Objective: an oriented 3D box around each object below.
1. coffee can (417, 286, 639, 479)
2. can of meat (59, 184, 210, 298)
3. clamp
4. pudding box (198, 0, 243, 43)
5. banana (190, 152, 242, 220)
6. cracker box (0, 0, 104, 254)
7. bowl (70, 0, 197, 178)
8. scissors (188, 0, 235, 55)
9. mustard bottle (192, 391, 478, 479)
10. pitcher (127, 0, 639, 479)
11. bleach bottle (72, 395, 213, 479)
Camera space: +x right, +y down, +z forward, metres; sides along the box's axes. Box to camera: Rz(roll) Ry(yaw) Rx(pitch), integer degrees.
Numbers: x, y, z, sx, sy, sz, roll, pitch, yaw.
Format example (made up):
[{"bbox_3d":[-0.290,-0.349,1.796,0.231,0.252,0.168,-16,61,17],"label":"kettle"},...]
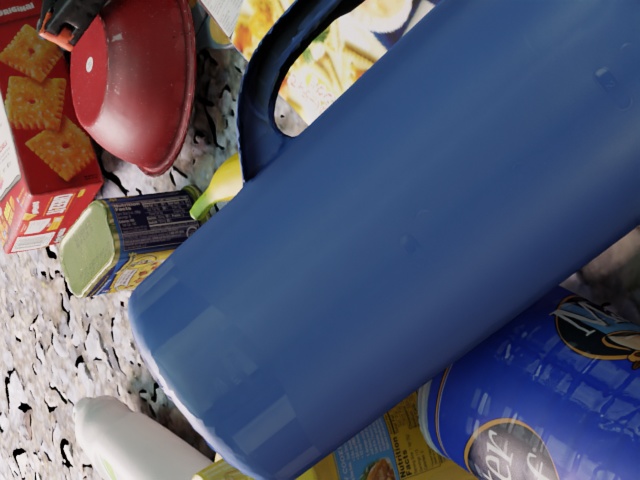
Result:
[{"bbox_3d":[0.128,0.086,0.481,0.140,0.102,0.103,30,120,45],"label":"coffee can"},{"bbox_3d":[-0.144,0.003,0.825,0.102,0.083,0.057,-40,66,48],"label":"can of meat"},{"bbox_3d":[-0.146,-0.238,0.764,0.165,0.036,0.210,3,73,49],"label":"clamp"},{"bbox_3d":[-0.052,-0.194,0.689,0.090,0.039,0.113,-52,59,32],"label":"pudding box"},{"bbox_3d":[-0.004,-0.018,0.643,0.198,0.037,0.070,24,110,42],"label":"banana"},{"bbox_3d":[-0.263,-0.114,0.945,0.164,0.072,0.214,-39,66,61],"label":"cracker box"},{"bbox_3d":[-0.149,-0.128,0.805,0.162,0.055,0.162,3,93,60],"label":"bowl"},{"bbox_3d":[-0.089,-0.132,0.782,0.096,0.016,0.202,50,133,33],"label":"scissors"},{"bbox_3d":[0.019,0.105,0.550,0.058,0.191,0.096,-27,76,51],"label":"mustard bottle"},{"bbox_3d":[0.033,-0.018,0.457,0.243,0.145,0.149,-40,44,2],"label":"pitcher"},{"bbox_3d":[-0.136,0.184,0.857,0.251,0.068,0.102,27,141,48],"label":"bleach bottle"}]
